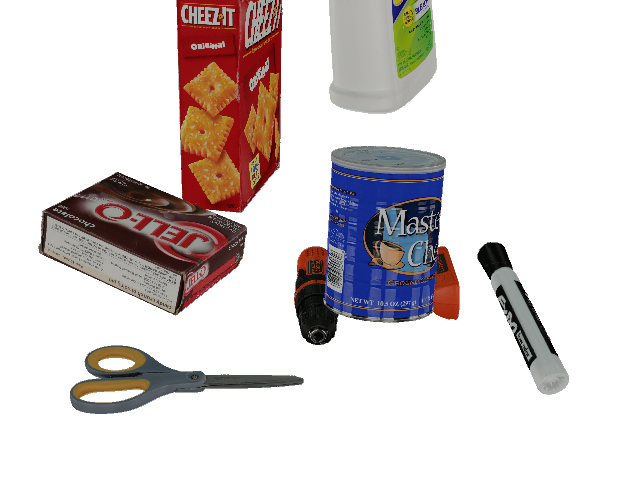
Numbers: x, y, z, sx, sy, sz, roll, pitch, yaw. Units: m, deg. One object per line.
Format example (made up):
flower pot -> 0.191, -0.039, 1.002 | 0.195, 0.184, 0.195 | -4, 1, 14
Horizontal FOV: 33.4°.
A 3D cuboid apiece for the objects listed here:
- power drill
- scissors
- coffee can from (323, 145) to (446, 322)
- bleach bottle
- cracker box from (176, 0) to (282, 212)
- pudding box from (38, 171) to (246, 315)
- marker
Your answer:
power drill -> 0.063, 0.059, 1.231 | 0.187, 0.057, 0.184 | -2, 28, -1
scissors -> -0.125, 0.117, 0.959 | 0.201, 0.016, 0.096 | -8, 31, -18
coffee can -> 0.057, -0.008, 0.966 | 0.103, 0.140, 0.103 | 3, 14, -1
bleach bottle -> 0.040, -0.230, 0.811 | 0.068, 0.251, 0.102 | 13, 38, 29
cracker box -> -0.086, -0.155, 1.080 | 0.072, 0.214, 0.164 | 6, 22, 10
pudding box -> -0.120, 0.000, 0.731 | 0.113, 0.039, 0.089 | 21, 26, 16
marker -> 0.121, 0.043, 0.650 | 0.020, 0.020, 0.121 | 0, 40, -14
